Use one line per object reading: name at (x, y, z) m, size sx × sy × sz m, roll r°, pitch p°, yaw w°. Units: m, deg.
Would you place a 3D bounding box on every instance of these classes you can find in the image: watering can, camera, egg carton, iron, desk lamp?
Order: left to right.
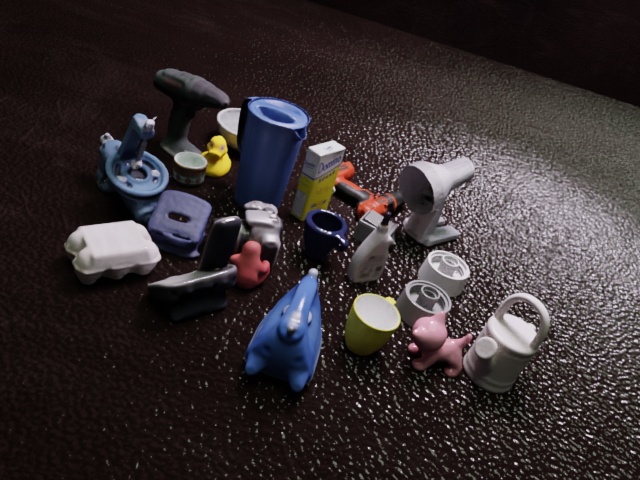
egg carton at (-0.367, 0.021, 1.016) m, size 0.151 × 0.069 × 0.107 m, roll -11°, pitch 45°, yaw -37°
camera at (-0.150, -0.024, 1.156) m, size 0.137 × 0.101 × 0.143 m, roll 7°, pitch 37°, yaw -17°
iron at (-0.038, 0.125, 0.974) m, size 0.118 × 0.141 × 0.258 m, roll 20°, pitch 35°, yaw 0°
desk lamp at (0.273, -0.098, 1.367) m, size 0.204 × 0.213 × 0.117 m, roll -12°, pitch 46°, yaw -37°
watering can at (0.341, 0.183, 1.035) m, size 0.100 × 0.194 × 0.173 m, roll 31°, pitch 36°, yaw 15°

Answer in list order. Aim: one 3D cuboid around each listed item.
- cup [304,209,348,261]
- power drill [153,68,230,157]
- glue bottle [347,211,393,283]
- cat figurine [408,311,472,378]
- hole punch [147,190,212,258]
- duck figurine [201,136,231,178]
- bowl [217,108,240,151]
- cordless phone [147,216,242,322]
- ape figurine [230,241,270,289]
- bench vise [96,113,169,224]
cup at (0.011, 0.004, 1.203) m, size 0.092 × 0.095 × 0.117 m, roll -14°, pitch 47°, yaw -39°
power drill at (-0.310, -0.295, 1.351) m, size 0.229 × 0.208 × 0.076 m, roll 36°, pitch 38°, yaw 23°
glue bottle at (0.114, 0.013, 1.173) m, size 0.078 × 0.173 × 0.037 m, roll -3°, pitch 41°, yaw -30°
cat figurine at (0.214, 0.182, 1.041) m, size 0.128 × 0.118 × 0.067 m, roll 11°, pitch 36°, yaw -12°
hole punch at (-0.272, -0.032, 1.115) m, size 0.108 × 0.091 × 0.101 m, roll 17°, pitch 35°, yaw -4°
duck figurine at (-0.247, -0.210, 1.374) m, size 0.077 × 0.086 × 0.104 m, roll 15°, pitch 35°, yaw -6°
bowl at (-0.192, -0.275, 1.500) m, size 0.167 × 0.075 × 0.167 m, roll 13°, pitch 35°, yaw -9°
cordless phone at (-0.207, 0.037, 0.971) m, size 0.148 × 0.185 × 0.094 m, roll -17°, pitch 49°, yaw -41°
ape figurine at (-0.132, 0.041, 1.084) m, size 0.077 × 0.092 × 0.076 m, roll 22°, pitch 35°, yaw 4°
bench vise at (-0.384, -0.165, 1.127) m, size 0.207 × 0.220 × 0.122 m, roll 31°, pitch 36°, yaw 15°
